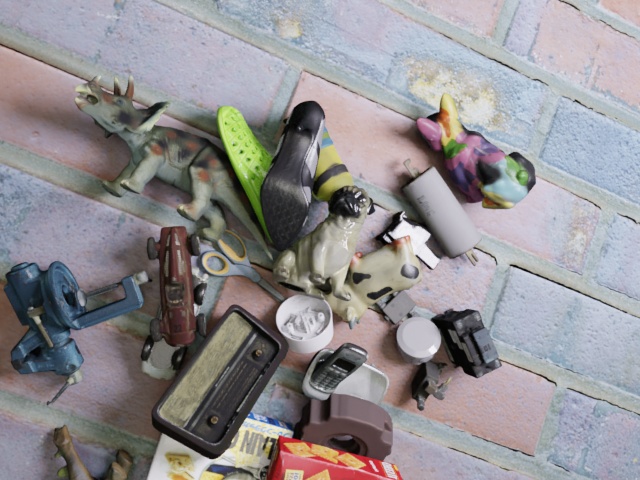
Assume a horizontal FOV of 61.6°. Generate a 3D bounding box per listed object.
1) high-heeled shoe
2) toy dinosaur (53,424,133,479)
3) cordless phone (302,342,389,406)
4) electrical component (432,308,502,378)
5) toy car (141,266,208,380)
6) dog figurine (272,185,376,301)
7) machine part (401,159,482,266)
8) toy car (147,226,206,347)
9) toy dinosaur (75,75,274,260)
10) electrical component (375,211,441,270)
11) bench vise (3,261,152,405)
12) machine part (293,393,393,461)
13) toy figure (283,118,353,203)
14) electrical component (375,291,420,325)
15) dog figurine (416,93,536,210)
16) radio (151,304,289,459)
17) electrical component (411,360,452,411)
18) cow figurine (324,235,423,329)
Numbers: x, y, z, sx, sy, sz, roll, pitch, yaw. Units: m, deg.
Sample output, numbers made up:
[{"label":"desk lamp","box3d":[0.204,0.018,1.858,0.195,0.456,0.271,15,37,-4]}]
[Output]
[{"label":"high-heeled shoe","box3d":[-0.043,-0.114,0.927,0.086,0.145,0.248,15,111,3]},{"label":"toy dinosaur","box3d":[-0.337,0.523,0.876,0.198,0.105,0.471,-31,83,-4]},{"label":"cordless phone","box3d":[0.062,0.228,0.920,0.146,0.184,0.089,26,53,-7]},{"label":"electrical component","box3d":[0.275,0.188,0.993,0.058,0.134,0.115,-26,93,-11]},{"label":"toy car","box3d":[-0.254,0.141,0.939,0.073,0.056,0.201,17,81,-7]},{"label":"dog figurine","box3d":[0.002,-0.001,0.948,0.173,0.121,0.190,4,67,32]},{"label":"machine part","box3d":[0.233,-0.052,1.031,0.079,0.079,0.243,-35,94,-11]},{"label":"toy car","box3d":[-0.240,0.076,0.895,0.089,0.053,0.202,-4,85,-7]},{"label":"toy dinosaur","box3d":[-0.231,-0.127,0.937,0.405,0.131,0.192,28,72,-16]},{"label":"electrical component","box3d":[0.176,0.007,1.031,0.119,0.048,0.075,39,80,-6]},{"label":"bench vise","box3d":[-0.394,0.123,0.885,0.241,0.129,0.223,-20,93,-7]},{"label":"machine part","box3d":[0.040,0.345,0.934,0.179,0.056,0.179,1,121,2]},{"label":"toy figure","box3d":[-0.004,-0.152,0.989,0.082,0.089,0.180,-24,93,-5]},{"label":"electrical component","box3d":[0.148,0.130,1.030,0.063,0.021,0.094,-44,95,-10]},{"label":"dog figurine","box3d":[0.280,-0.167,1.004,0.108,0.192,0.219,-46,110,-4]},{"label":"radio","box3d":[-0.160,0.235,0.894,0.131,0.073,0.229,34,58,1]},{"label":"electrical component","box3d":[0.206,0.263,0.997,0.045,0.102,0.078,23,104,-1]},{"label":"cow figurine","box3d":[0.091,0.080,0.977,0.195,0.085,0.127,-22,85,14]}]
